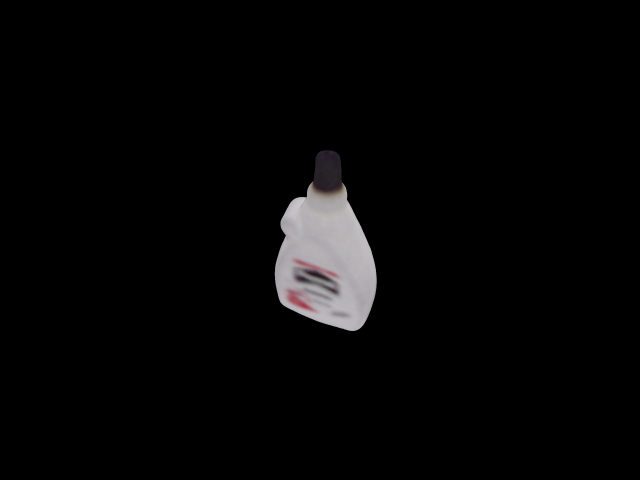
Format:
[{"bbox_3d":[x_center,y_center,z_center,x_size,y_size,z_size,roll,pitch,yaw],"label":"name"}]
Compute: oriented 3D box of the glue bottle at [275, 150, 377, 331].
[{"bbox_3d":[0.004,0.001,0.400,0.078,0.173,0.037,15,54,12],"label":"glue bottle"}]
